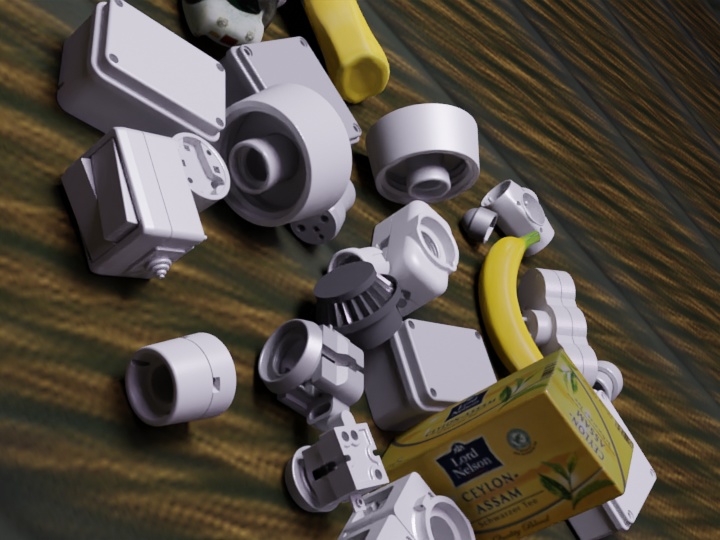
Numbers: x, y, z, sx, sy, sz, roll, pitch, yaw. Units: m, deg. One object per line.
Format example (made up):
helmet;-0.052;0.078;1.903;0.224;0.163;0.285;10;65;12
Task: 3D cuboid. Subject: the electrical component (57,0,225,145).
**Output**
electrical component;-0.158;-0.137;0.794;0.113;0.057;0.078;29;42;-37

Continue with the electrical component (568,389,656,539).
electrical component;0.222;0.185;1.026;0.108;0.056;0.109;58;32;1

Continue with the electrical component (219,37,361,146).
electrical component;-0.067;-0.137;0.918;0.108;0.056;0.109;58;32;2

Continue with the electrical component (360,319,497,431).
electrical component;0.059;0.088;0.890;0.113;0.057;0.078;12;53;-49

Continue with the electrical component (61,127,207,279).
electrical component;-0.151;-0.038;0.713;0.061;0.062;0.096;7;58;-51

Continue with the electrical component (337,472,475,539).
electrical component;0.024;0.219;0.726;0.089;0.062;0.150;52;32;-8

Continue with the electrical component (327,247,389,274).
electrical component;0.000;0.000;0.906;0.040;0.040;0.046;61;26;6

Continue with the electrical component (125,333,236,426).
electrical component;-0.114;0.070;0.677;0.047;0.055;0.055;-7;68;-52

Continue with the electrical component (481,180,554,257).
electrical component;0.178;-0.066;1.198;0.077;0.044;0.079;47;33;-15

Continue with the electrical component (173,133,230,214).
electrical component;-0.130;-0.063;0.776;0.055;0.047;0.055;34;39;-33

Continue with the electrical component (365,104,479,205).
electrical component;0.062;-0.101;1.017;0.108;0.108;0.060;22;52;-43

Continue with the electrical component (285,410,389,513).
electrical component;-0.018;0.138;0.744;0.048;0.055;0.066;2;61;-53

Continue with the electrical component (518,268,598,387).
electrical component;0.186;0.060;1.093;0.074;0.052;0.138;6;55;-25

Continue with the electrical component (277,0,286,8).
electrical component;-0.088;-0.264;1.013;0.048;0.048;0.062;42;42;-23

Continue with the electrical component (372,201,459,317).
electrical component;0.048;-0.013;0.962;0.054;0.059;0.095;40;36;-25

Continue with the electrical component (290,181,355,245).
electrical component;-0.032;-0.053;0.903;0.045;0.045;0.055;47;34;-16

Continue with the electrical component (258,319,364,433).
electrical component;-0.036;0.071;0.778;0.057;0.058;0.078;37;37;-34

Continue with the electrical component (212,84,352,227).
electrical component;-0.068;-0.085;0.829;0.060;0.108;0.108;-30;87;-52

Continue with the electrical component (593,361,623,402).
electrical component;0.248;0.123;1.128;0.045;0.045;0.055;59;32;3
